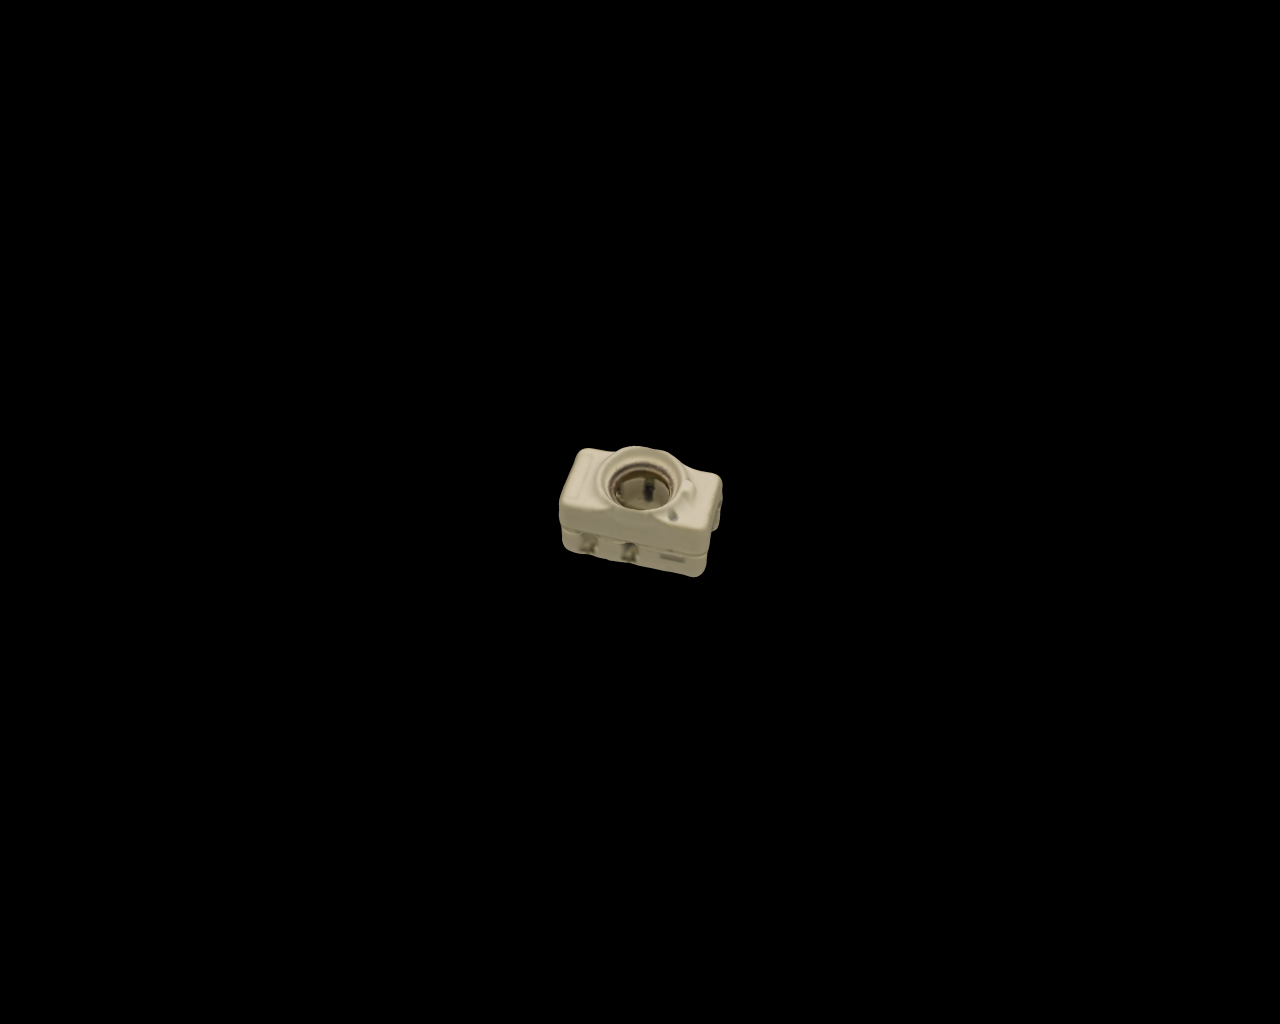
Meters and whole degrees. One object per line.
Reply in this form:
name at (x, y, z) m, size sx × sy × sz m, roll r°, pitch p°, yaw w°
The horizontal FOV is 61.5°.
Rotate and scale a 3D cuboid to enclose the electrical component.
electrical component at (0.001, -0.003, 0.650) m, size 0.089 × 0.050 × 0.055 m, roll 12°, pitch -39°, yaw 10°
